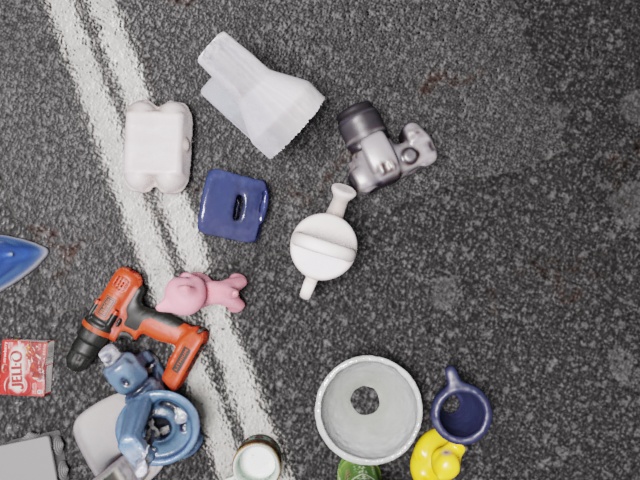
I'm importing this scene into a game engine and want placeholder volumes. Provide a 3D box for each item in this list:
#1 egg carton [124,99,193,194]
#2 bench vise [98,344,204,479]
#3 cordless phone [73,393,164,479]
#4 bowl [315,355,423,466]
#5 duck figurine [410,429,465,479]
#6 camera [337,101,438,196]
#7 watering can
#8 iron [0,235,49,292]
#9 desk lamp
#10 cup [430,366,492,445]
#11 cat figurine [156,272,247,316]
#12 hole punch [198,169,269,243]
[{"bbox_3d":[-0.259,-0.149,0.919,0.107,0.069,0.150,1,88,0],"label":"egg carton"},{"bbox_3d":[-0.268,0.256,0.829,0.207,0.219,0.121,37,88,1],"label":"bench vise"},{"bbox_3d":[-0.313,0.318,0.844,0.094,0.185,0.147,-34,88,-1],"label":"cordless phone"},{"bbox_3d":[0.074,0.261,0.904,0.167,0.074,0.167,0,88,0],"label":"bowl"},{"bbox_3d":[0.189,0.349,0.896,0.077,0.086,0.104,39,88,1],"label":"duck figurine"},{"bbox_3d":[0.096,-0.156,0.906,0.143,0.101,0.137,-25,88,-1],"label":"camera"},{"bbox_3d":[0.006,0.002,0.853,0.101,0.194,0.173,-2,88,0],"label":"watering can"},{"bbox_3d":[-0.571,0.042,0.874,0.258,0.141,0.119,-13,88,-1],"label":"iron"},{"bbox_3d":[-0.096,-0.212,0.851,0.203,0.213,0.118,41,88,1],"label":"desk lamp"},{"bbox_3d":[0.208,0.249,0.895,0.091,0.095,0.118,-14,88,-1],"label":"cup"},{"bbox_3d":[-0.183,0.084,0.887,0.128,0.117,0.067,0,88,0],"label":"cat figurine"},{"bbox_3d":[-0.134,-0.054,0.906,0.101,0.091,0.109,10,88,0],"label":"hole punch"}]
